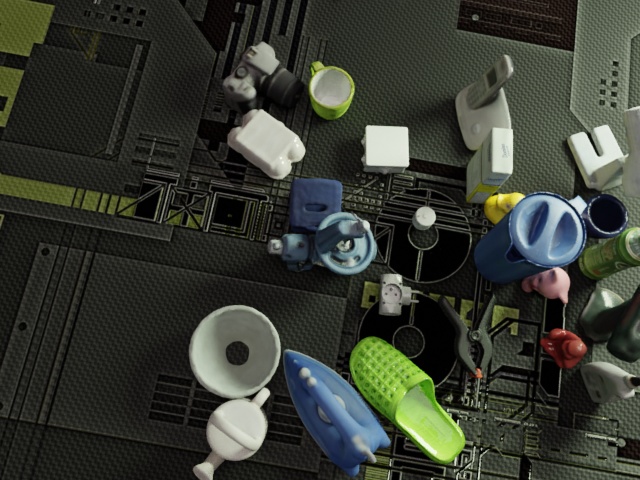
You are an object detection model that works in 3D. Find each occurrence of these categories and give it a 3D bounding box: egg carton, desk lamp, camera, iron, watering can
[{"bbox_3d":[-0.109,-0.197,1.179,0.150,0.069,0.107,36,77,5],"label":"egg carton"},{"bbox_3d":[0.617,-0.167,1.145,0.118,0.213,0.203,-18,78,-8],"label":"desk lamp"},{"bbox_3d":[-0.112,-0.328,1.195,0.136,0.101,0.143,33,77,5],"label":"camera"},{"bbox_3d":[0.015,0.298,1.029,0.119,0.141,0.258,-39,82,-11],"label":"iron"},{"bbox_3d":[-0.146,0.333,0.983,0.101,0.194,0.173,15,76,1],"label":"watering can"}]

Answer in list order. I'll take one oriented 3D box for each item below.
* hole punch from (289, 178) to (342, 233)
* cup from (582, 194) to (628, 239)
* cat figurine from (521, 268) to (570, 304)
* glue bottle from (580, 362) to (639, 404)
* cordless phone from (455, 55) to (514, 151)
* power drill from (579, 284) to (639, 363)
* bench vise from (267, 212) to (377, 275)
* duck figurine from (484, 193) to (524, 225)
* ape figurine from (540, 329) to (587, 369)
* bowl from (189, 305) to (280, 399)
[{"bbox_3d":[-0.007,-0.066,1.142,0.108,0.091,0.101,2,76,-3],"label":"hole punch"},{"bbox_3d":[0.549,-0.038,1.170,0.118,0.095,0.092,0,76,-3],"label":"cup"},{"bbox_3d":[0.451,0.064,1.127,0.067,0.117,0.128,6,76,-2],"label":"cat figurine"},{"bbox_3d":[0.546,0.263,1.056,0.037,0.173,0.078,-14,77,-7],"label":"glue bottle"},{"bbox_3d":[0.351,-0.277,1.169,0.094,0.185,0.147,-11,77,-6],"label":"cordless phone"},{"bbox_3d":[0.585,0.123,1.074,0.075,0.208,0.230,30,76,4],"label":"power drill"},{"bbox_3d":[0.014,0.015,1.058,0.207,0.219,0.121,-20,78,-8],"label":"bench vise"},{"bbox_3d":[0.398,-0.066,1.171,0.104,0.086,0.077,19,76,1],"label":"duck figurine"},{"bbox_3d":[0.480,0.209,1.106,0.076,0.092,0.078,3,76,-3],"label":"ape figurine"},{"bbox_3d":[-0.157,0.209,1.074,0.167,0.074,0.167,1,76,-3],"label":"bowl"}]
